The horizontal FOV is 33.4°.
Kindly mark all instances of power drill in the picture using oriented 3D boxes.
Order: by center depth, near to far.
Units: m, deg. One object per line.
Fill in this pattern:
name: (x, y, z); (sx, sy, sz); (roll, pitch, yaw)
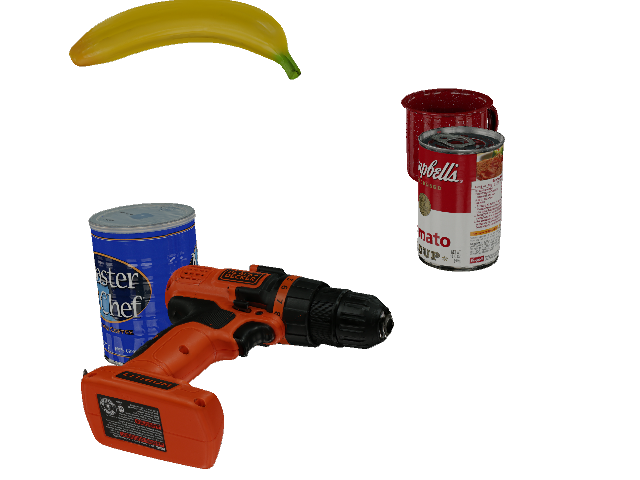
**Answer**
power drill: (-0.061, 0.081, 0.750); (0.185, 0.057, 0.187); (6, 27, 26)

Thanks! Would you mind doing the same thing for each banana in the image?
banana: (-0.115, -0.178, 0.921); (0.197, 0.069, 0.037); (2, -33, -2)

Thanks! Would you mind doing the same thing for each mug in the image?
mug: (0.140, -0.109, 1.110); (0.117, 0.081, 0.093); (-20, 29, -34)

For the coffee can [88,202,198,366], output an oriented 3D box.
coffee can: (-0.169, 0.042, 1.050); (0.103, 0.140, 0.103); (-3, 14, 1)

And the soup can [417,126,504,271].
soup can: (0.112, -0.034, 0.858); (0.068, 0.102, 0.068); (-1, 22, 0)
